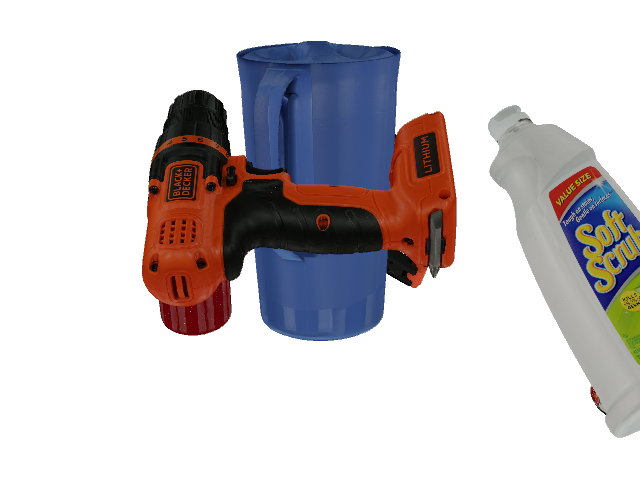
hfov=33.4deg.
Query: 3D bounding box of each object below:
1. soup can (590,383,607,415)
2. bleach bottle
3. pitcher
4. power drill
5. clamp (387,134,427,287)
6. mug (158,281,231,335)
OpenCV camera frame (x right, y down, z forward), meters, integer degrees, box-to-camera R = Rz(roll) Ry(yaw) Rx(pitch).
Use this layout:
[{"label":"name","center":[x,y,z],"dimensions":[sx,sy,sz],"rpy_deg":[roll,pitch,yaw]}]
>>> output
[{"label":"soup can","center":[0.286,0.107,0.957],"dimensions":[0.068,0.102,0.068],"rpy_deg":[3,36,-3]},{"label":"bleach bottle","center":[0.188,0.008,0.763],"dimensions":[0.102,0.251,0.068],"rpy_deg":[-20,-27,-18]},{"label":"pitcher","center":[-0.004,-0.041,0.889],"dimensions":[0.149,0.243,0.145],"rpy_deg":[-8,18,-23]},{"label":"power drill","center":[-0.014,-0.037,0.662],"dimensions":[0.187,0.057,0.184],"rpy_deg":[-4,43,3]},{"label":"clamp","center":[0.047,-0.034,1.166],"dimensions":[0.164,0.210,0.036],"rpy_deg":[-11,-37,-20]},{"label":"mug","center":[-0.152,0.049,1.213],"dimensions":[0.117,0.081,0.093],"rpy_deg":[26,41,36]}]
